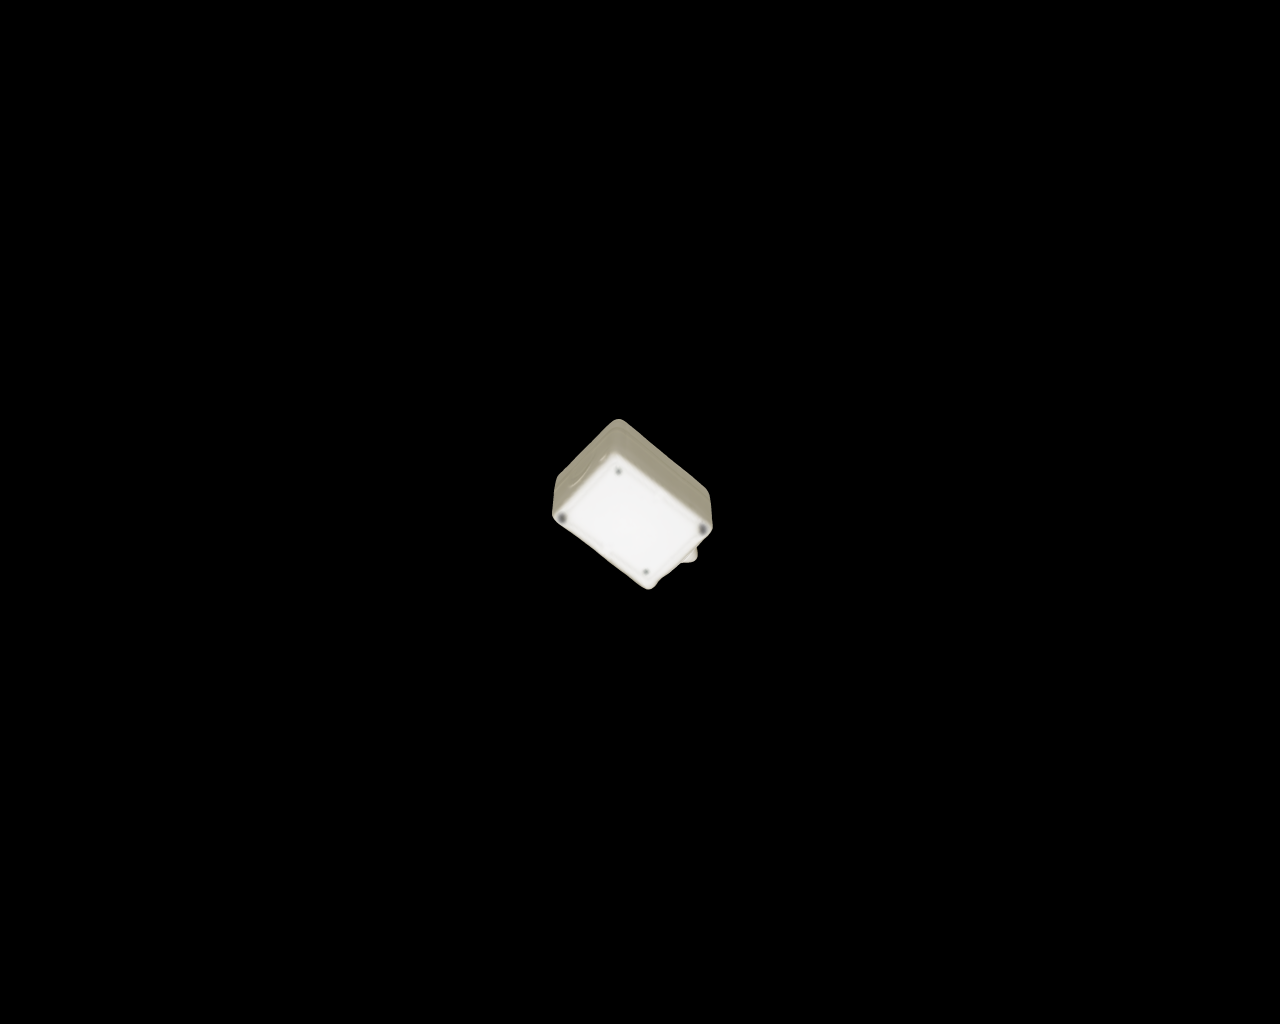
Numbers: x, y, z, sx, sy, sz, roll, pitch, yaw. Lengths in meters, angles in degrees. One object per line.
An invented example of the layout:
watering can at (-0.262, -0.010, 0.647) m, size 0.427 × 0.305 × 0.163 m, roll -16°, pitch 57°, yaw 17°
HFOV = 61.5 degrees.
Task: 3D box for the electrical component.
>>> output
electrical component at (0.001, -0.003, 0.650) m, size 0.096 × 0.061 × 0.061 m, roll 38°, pitch 22°, yaw -18°
